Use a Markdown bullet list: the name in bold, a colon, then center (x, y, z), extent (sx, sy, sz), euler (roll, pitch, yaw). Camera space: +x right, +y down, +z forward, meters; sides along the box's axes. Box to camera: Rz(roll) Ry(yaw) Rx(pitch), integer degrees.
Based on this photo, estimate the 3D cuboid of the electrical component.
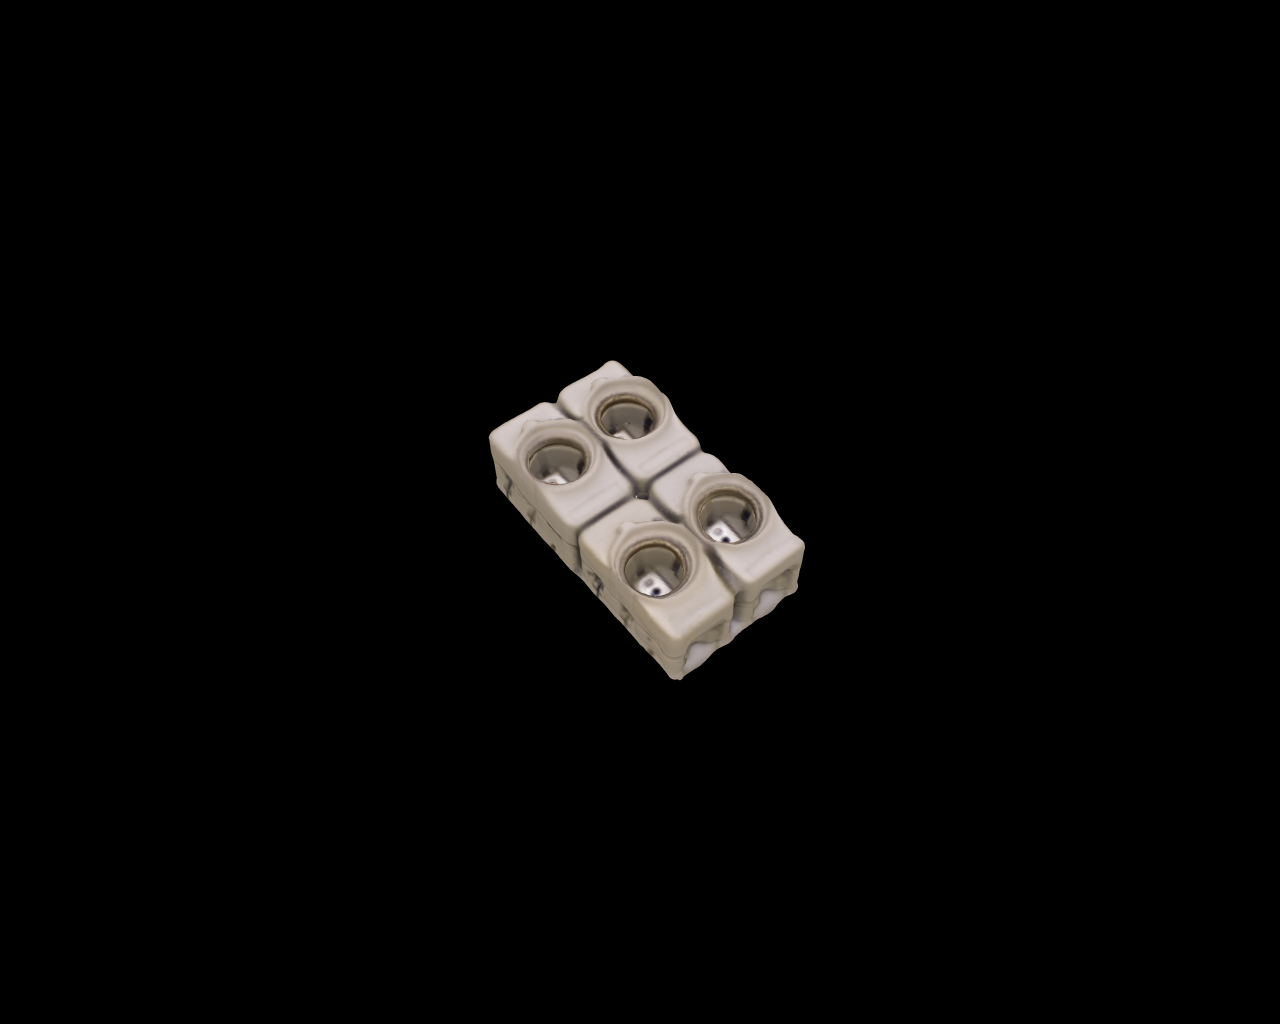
- **electrical component**: center (0.001, -0.003, 0.650), extent (0.105, 0.186, 0.060), euler (-33, -28, -20)
